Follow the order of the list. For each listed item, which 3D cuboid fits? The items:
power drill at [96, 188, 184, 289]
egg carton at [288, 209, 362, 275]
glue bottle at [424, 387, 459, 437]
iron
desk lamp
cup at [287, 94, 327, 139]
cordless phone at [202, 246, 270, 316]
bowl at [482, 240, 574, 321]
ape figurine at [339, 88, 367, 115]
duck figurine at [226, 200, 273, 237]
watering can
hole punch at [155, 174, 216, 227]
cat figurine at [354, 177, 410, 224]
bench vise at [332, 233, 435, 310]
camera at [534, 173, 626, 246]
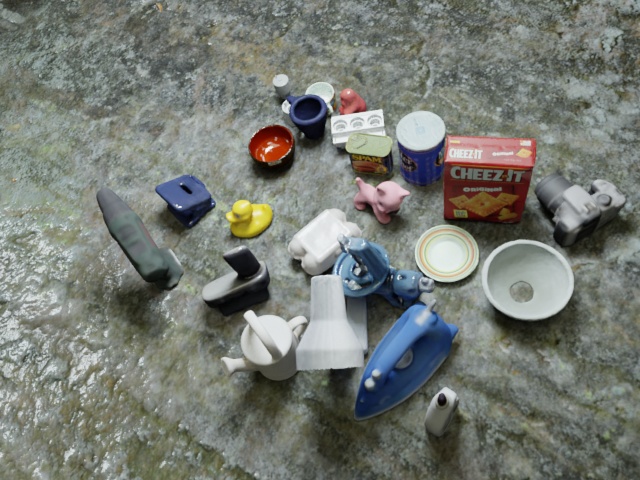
[{"bbox_3d":[-0.379,0.014,1.225,0.076,0.209,0.229,-37,62,-9],"label":"power drill"},{"bbox_3d":[0.011,0.004,1.233,0.150,0.069,0.107,-41,63,-11],"label":"egg carton"},{"bbox_3d":[0.210,0.288,0.985,0.037,0.173,0.078,29,72,24],"label":"glue bottle"},{"bbox_3d":[0.142,0.219,1.053,0.118,0.142,0.258,35,74,25],"label":"iron"},{"bbox_3d":[0.025,0.165,1.063,0.117,0.214,0.203,-5,62,9],"label":"desk lamp"},{"bbox_3d":[-0.031,-0.295,1.384,0.117,0.095,0.092,38,75,26],"label":"cup"},{"bbox_3d":[-0.185,0.070,1.170,0.147,0.185,0.094,-26,61,-3],"label":"cordless phone"},{"bbox_3d":[0.397,0.088,1.110,0.167,0.075,0.167,-5,62,9],"label":"bowl"},{"bbox_3d":[0.072,-0.332,1.385,0.076,0.092,0.078,10,65,16],"label":"ape figurine"},{"bbox_3d":[-0.163,-0.059,1.291,0.104,0.086,0.077,-24,61,-2],"label":"duck figurine"},{"bbox_3d":[-0.102,0.199,1.081,0.100,0.194,0.173,28,71,23],"label":"watering can"},{"bbox_3d":[-0.315,-0.105,1.343,0.108,0.091,0.101,39,76,26],"label":"hole punch"},{"bbox_3d":[0.130,-0.097,1.235,0.127,0.118,0.067,30,72,24],"label":"cat figurine"},{"bbox_3d":[0.113,0.046,1.104,0.207,0.220,0.121,-4,62,9],"label":"bench vise"},{"bbox_3d":[0.517,-0.083,1.161,0.143,0.101,0.136,-30,61,-5],"label":"camera"}]
